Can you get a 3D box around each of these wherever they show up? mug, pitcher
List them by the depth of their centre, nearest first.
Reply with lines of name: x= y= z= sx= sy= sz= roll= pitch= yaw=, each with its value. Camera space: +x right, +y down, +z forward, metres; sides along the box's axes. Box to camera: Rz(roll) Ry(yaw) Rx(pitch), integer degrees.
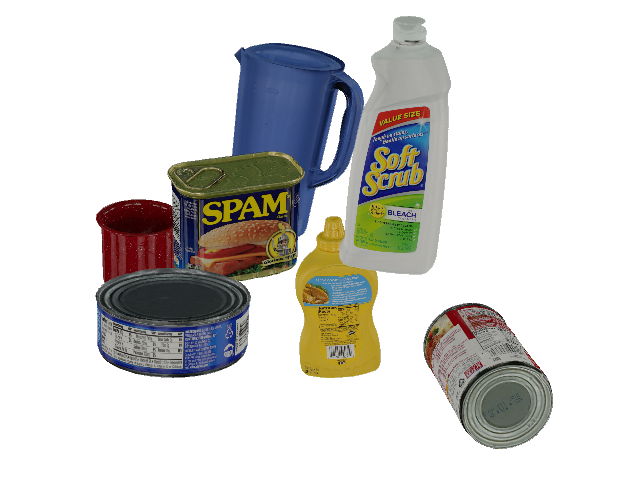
mug: x=-0.208 y=0.005 z=1.189 sx=0.093 sy=0.081 sz=0.117 roll=-19 pitch=34 yaw=-39
pitcher: x=-0.044 y=-0.124 z=1.375 sx=0.144 sy=0.243 sz=0.149 roll=2 pitch=23 yaw=-18

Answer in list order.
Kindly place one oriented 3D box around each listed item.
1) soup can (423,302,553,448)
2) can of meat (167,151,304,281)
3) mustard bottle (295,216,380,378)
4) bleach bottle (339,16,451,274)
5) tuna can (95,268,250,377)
soup can: x=0.119 y=0.095 z=0.769 sx=0.068 sy=0.068 sz=0.102 roll=0 pitch=20 yaw=-9
can of meat: x=-0.066 y=-0.016 z=0.832 sx=0.102 sy=0.084 sz=0.057 roll=-9 pitch=31 yaw=-21
mustard bottle: x=0.019 y=0.064 z=1.245 sx=0.096 sy=0.192 sz=0.058 roll=-3 pitch=22 yaw=0
bleach bottle: x=0.073 y=-0.092 z=1.040 sx=0.103 sy=0.251 sz=0.068 roll=8 pitch=28 yaw=13
tuna can: x=-0.082 y=0.045 z=0.599 sx=0.086 sy=0.034 sz=0.086 roll=3 pitch=17 yaw=-1
